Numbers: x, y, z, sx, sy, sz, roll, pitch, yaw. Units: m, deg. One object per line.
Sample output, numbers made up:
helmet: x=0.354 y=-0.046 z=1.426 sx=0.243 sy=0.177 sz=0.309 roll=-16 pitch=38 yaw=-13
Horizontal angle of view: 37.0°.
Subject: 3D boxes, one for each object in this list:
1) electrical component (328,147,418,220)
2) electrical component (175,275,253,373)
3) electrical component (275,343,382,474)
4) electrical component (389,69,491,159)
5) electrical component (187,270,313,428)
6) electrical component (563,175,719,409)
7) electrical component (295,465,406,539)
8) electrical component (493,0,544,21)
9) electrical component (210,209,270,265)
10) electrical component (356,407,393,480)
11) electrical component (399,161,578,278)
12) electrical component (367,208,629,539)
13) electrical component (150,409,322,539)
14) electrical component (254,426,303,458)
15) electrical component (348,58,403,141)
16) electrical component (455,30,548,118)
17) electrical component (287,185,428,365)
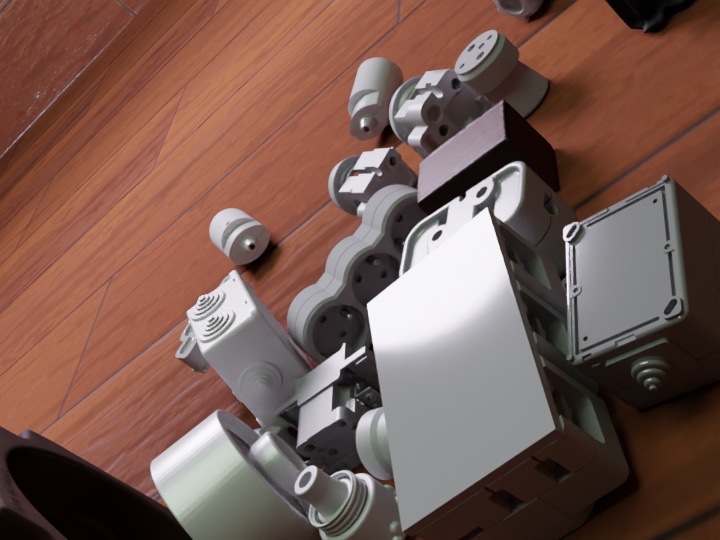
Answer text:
electrical component: x=0.008 y=-0.067 z=0.851 sx=0.055 sy=0.048 sz=0.066 roll=4 pitch=58 yaw=53
electrical component: x=-0.100 y=0.052 z=0.851 sx=0.058 sy=0.057 sz=0.078 roll=-4 pitch=51 yaw=59
electrical component: x=-0.011 y=0.089 z=0.664 sx=0.081 sy=0.042 sz=0.063 roll=-38 pitch=30 yaw=27
electrical component: x=0.059 y=-0.121 z=0.824 sx=0.078 sy=0.058 sz=0.057 roll=-56 pitch=27 yaw=-12
electrical component: x=-0.073 y=0.058 z=0.747 sx=0.048 sy=0.099 sz=0.099 roll=-38 pitch=24 yaw=-2
electrical component: x=0.136 y=0.018 z=0.492 sx=0.062 sy=0.061 sz=0.096 roll=-30 pitch=39 yaw=38
electrical component: x=-0.007 y=0.127 z=0.574 sx=0.048 sy=0.062 sz=0.048 roll=-39 pitch=26 yaw=24
electrical component: x=0.136 y=-0.238 z=0.873 sx=0.043 sy=0.043 sz=0.062 roll=-6 pitch=48 yaw=58
electrical component: x=-0.111 y=-0.029 z=1.004 sx=0.043 sy=0.043 sz=0.081 roll=-52 pitch=24 yaw=-2
electrical component: x=0.027 y=0.092 z=0.595 sx=0.046 sy=0.040 sz=0.040 roll=-22 pitch=36 yaw=38
electrical component: x=0.078 y=-0.011 z=0.628 sx=0.095 sy=0.059 sz=0.053 roll=-33 pitch=29 yaw=35
electrical component: x=0.064 y=0.057 z=0.528 sx=0.089 sy=0.062 sz=0.150 roll=-40 pitch=34 yaw=24
electrical component: x=-0.061 y=0.128 z=0.619 sx=0.060 sy=0.108 sz=0.108 roll=-44 pitch=24 yaw=-1
electrical component: x=-0.068 y=0.126 z=0.706 sx=0.062 sy=0.043 sz=0.043 roll=-21 pitch=37 yaw=49
electrical component: x=0.012 y=-0.149 z=0.962 sx=0.043 sy=0.043 sz=0.081 roll=-32 pitch=30 yaw=36
electrical component: x=0.102 y=-0.139 z=0.776 sx=0.045 sy=0.055 sz=0.045 roll=-39 pitch=26 yaw=24
electrical component: x=0.000 y=0.000 z=0.757 sx=0.138 sy=0.052 sz=0.074 roll=-53 pitch=24 yaw=-3
